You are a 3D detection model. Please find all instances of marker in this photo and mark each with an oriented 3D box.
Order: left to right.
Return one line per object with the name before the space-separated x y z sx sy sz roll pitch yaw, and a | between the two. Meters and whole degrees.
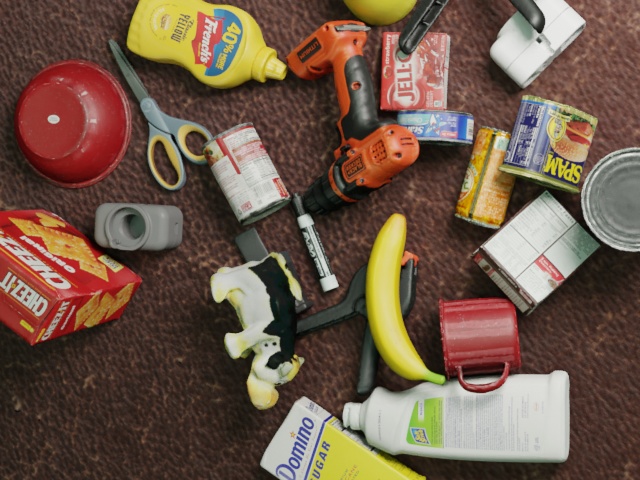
marker | -0.008 0.002 1.252 0.020 0.020 0.121 -22 87 14

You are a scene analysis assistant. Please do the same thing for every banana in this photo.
banana | 0.084 0.072 1.181 0.070 0.037 0.198 -16 78 10

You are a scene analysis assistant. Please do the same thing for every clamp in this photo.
clamp | 0.046 0.079 1.230 0.120 0.039 0.171 30 89 14
clamp | 0.156 -0.302 1.165 0.165 0.036 0.210 -11 72 26

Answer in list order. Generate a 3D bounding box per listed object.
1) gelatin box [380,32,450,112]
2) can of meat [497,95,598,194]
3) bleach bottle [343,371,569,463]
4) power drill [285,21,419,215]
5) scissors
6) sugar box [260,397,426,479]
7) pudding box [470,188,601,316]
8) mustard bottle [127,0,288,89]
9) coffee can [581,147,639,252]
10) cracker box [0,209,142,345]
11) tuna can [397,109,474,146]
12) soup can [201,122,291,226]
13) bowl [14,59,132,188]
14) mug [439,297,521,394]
gelatin box | 0.107 -0.189 1.208 0.073 0.030 0.089 4 93 14
can of meat | 0.245 -0.101 1.141 0.058 0.101 0.084 19 94 46
bleach bottle | 0.150 0.194 1.199 0.251 0.068 0.102 0 85 18
power drill | 0.022 -0.135 1.195 0.185 0.057 0.188 -30 74 48
scissors | -0.188 -0.161 1.293 0.096 0.016 0.202 -16 89 13
sugar box | 0.025 0.270 1.242 0.176 0.048 0.093 31 100 10
pudding box | 0.234 0.012 1.155 0.113 0.039 0.090 -39 80 -23
mustard bottle | -0.126 -0.231 1.252 0.192 0.058 0.096 25 94 12
coffee can | 0.322 -0.042 1.102 0.103 0.140 0.103 1 93 14
cracker box | -0.324 0.034 1.235 0.164 0.213 0.072 35 100 10
tuna can | 0.126 -0.123 1.177 0.086 0.086 0.034 4 92 14
soup can | -0.086 -0.077 1.244 0.068 0.068 0.102 -29 86 14
bowl | -0.315 -0.144 1.307 0.162 0.055 0.162 1 92 14
mug | 0.176 0.115 1.166 0.081 0.093 0.117 -6 48 9
